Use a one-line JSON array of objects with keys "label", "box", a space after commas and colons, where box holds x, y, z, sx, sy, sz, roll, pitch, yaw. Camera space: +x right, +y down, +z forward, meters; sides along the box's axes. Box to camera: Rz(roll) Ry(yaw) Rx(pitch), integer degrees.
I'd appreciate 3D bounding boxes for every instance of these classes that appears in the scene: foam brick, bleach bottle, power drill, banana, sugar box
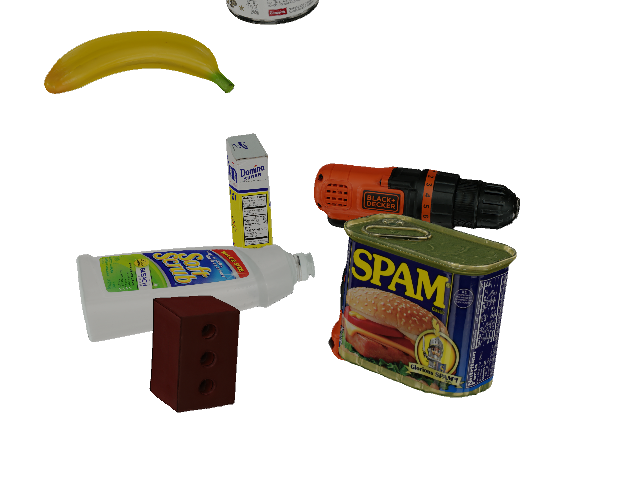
[{"label": "foam brick", "box": [-0.098, 0.086, 0.832, 0.052, 0.078, 0.051, -4, 13, -32]}, {"label": "bleach bottle", "box": [-0.133, 0.043, 1.161, 0.250, 0.068, 0.102, -10, 37, -11]}, {"label": "power drill", "box": [0.082, 0.025, 0.977, 0.184, 0.188, 0.057, 8, 18, 15]}, {"label": "banana", "box": [-0.181, -0.177, 1.054, 0.197, 0.070, 0.037, -7, -39, -30]}, {"label": "sugar box", "box": [-0.088, -0.035, 1.330, 0.048, 0.176, 0.093, -9, 24, -10]}]

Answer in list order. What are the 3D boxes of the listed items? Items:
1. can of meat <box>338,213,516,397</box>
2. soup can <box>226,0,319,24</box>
[{"label": "can of meat", "box": [0.059, 0.038, 0.634, 0.102, 0.084, 0.057, 18, 22, 38]}, {"label": "soup can", "box": [-0.035, -0.205, 0.714, 0.068, 0.102, 0.068, -2, 42, 2]}]
